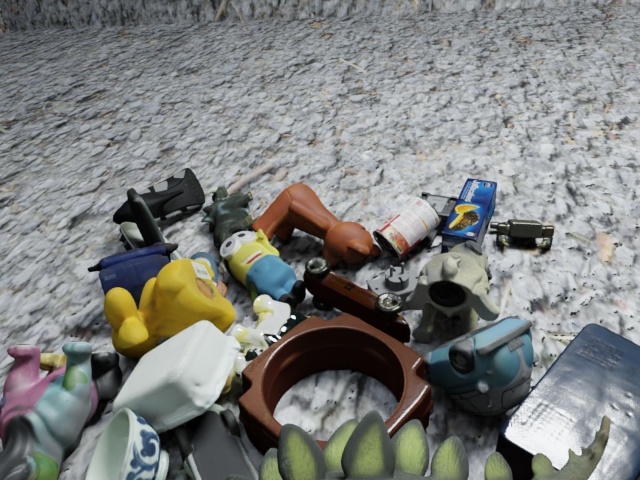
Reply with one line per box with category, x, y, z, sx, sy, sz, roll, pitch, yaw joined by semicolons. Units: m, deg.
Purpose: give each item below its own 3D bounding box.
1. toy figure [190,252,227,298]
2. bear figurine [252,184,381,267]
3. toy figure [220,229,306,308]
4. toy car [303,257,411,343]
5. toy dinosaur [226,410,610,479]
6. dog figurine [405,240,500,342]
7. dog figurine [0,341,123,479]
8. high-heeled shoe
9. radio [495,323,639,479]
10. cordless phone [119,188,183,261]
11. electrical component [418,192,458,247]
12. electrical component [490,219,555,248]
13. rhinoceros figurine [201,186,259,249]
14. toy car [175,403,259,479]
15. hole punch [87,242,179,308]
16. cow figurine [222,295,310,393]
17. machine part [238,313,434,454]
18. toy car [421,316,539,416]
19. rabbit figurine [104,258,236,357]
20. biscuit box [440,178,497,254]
toy figure;-0.187;0.079;0.884;0.064;0.057;0.155;-44;38;12
bear figurine;0.000;-0.006;0.950;0.196;0.132;0.120;43;15;13
toy figure;-0.098;0.055;0.885;0.082;0.089;0.180;-21;45;-40
toy car;0.055;0.090;0.803;0.202;0.089;0.053;23;48;36
toy dinosaur;0.044;0.259;0.479;0.472;0.105;0.198;-8;66;-1
dog figurine;0.204;0.041;0.790;0.121;0.172;0.190;16;46;11
dog figurine;-0.324;0.238;0.645;0.109;0.191;0.219;1;70;3
high-heeled shoe;-0.324;-0.081;1.105;0.145;0.086;0.249;-24;9;3
radio;0.317;0.205;0.621;0.229;0.073;0.131;-34;45;-32
cordless phone;-0.308;-0.020;0.928;0.089;0.184;0.147;-27;41;-21
electrical component;0.208;-0.039;1.003;0.075;0.047;0.119;13;38;26
electrical component;0.357;-0.011;0.949;0.102;0.045;0.078;3;7;8
rhinoceros figurine;-0.175;-0.042;1.045;0.112;0.073;0.190;-19;38;-1
toy car;-0.107;0.266;0.607;0.073;0.056;0.202;-15;37;-25
hole punch;-0.283;0.077;0.854;0.142;0.115;0.092;-14;44;-11
cow figurine;-0.079;0.156;0.752;0.098;0.068;0.167;16;41;18
machine part;0.019;0.197;0.661;0.201;0.087;0.201;25;47;36
toy car;0.199;0.163;0.660;0.109;0.161;0.103;-17;74;-30
rabbit figurine;-0.231;0.115;0.766;0.173;0.122;0.162;-35;-12;14
biscuit box;0.275;-0.039;0.982;0.063;0.059;0.203;11;38;22
